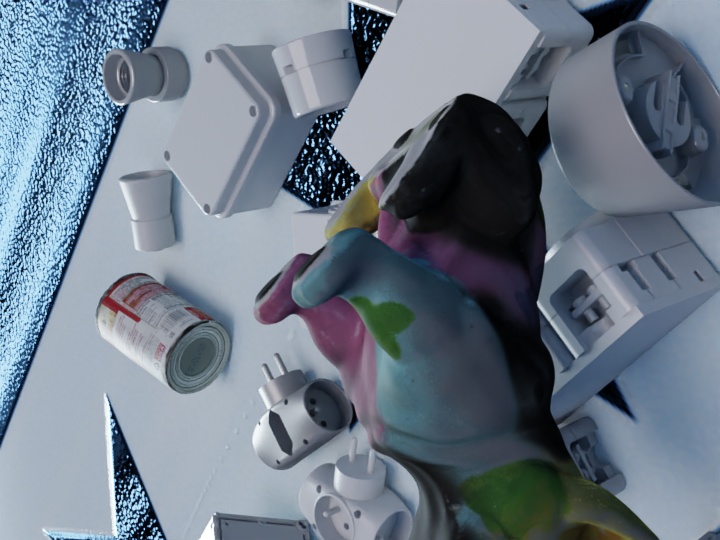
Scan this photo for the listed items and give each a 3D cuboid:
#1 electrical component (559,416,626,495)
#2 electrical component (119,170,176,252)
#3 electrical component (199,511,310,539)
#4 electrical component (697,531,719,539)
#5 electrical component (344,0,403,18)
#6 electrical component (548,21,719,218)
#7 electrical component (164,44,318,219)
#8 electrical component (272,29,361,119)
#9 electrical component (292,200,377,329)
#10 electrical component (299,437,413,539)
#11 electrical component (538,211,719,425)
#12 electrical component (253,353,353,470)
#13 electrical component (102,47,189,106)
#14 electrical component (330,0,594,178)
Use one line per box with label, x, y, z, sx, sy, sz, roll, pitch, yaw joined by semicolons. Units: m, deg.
electrical component;0.105;0.133;0.658;0.089;0.056;0.050;-38;73;44
electrical component;-0.177;-0.048;0.908;0.044;0.044;0.065;10;112;44
electrical component;-0.078;0.236;0.848;0.061;0.096;0.061;-104;34;-45
electrical component;0.212;0.173;0.571;0.081;0.042;0.063;14;111;43
electrical component;0.032;-0.201;0.651;0.056;0.050;0.089;29;119;38
electrical component;0.144;-0.074;0.537;0.064;0.099;0.099;-16;89;52
electrical component;-0.090;-0.102;0.793;0.078;0.057;0.113;51;131;24
electrical component;-0.027;-0.131;0.726;0.055;0.055;0.047;-12;95;46
electrical component;0.000;0.000;0.735;0.100;0.048;0.099;6;105;44
electrical component;-0.002;0.160;0.781;0.077;0.044;0.079;24;116;40
electrical component;0.113;0.035;0.600;0.061;0.089;0.150;56;133;20
electrical component;-0.052;0.102;0.818;0.077;0.043;0.079;-41;70;43
electrical component;-0.172;-0.156;0.864;0.045;0.055;0.045;14;110;43
electrical component;0.059;-0.108;0.639;0.089;0.062;0.150;50;130;24
